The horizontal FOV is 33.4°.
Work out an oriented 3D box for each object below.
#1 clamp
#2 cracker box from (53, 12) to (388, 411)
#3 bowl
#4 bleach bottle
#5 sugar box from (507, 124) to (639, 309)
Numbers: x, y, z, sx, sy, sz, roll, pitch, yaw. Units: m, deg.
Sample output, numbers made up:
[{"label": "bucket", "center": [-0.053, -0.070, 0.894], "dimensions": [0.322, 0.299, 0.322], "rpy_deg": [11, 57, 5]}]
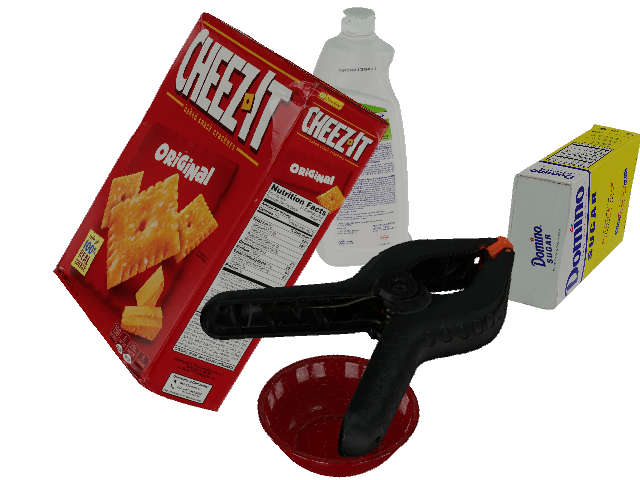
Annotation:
[{"label": "clamp", "center": [0.040, 0.044, 0.528], "dimensions": [0.171, 0.039, 0.120], "rpy_deg": [-19, 46, -24]}, {"label": "cracker box", "center": [-0.074, -0.024, 0.696], "dimensions": [0.072, 0.214, 0.164], "rpy_deg": [24, 10, -40]}, {"label": "bowl", "center": [0.018, 0.186, 1.074], "dimensions": [0.162, 0.055, 0.162], "rpy_deg": [0, 33, 0]}, {"label": "bleach bottle", "center": [0.043, -0.100, 1.035], "dimensions": [0.102, 0.251, 0.068], "rpy_deg": [-7, 29, -14]}, {"label": "sugar box", "center": [0.187, -0.021, 0.782], "dimensions": [0.048, 0.093, 0.176], "rpy_deg": [13, 23, 25]}]
